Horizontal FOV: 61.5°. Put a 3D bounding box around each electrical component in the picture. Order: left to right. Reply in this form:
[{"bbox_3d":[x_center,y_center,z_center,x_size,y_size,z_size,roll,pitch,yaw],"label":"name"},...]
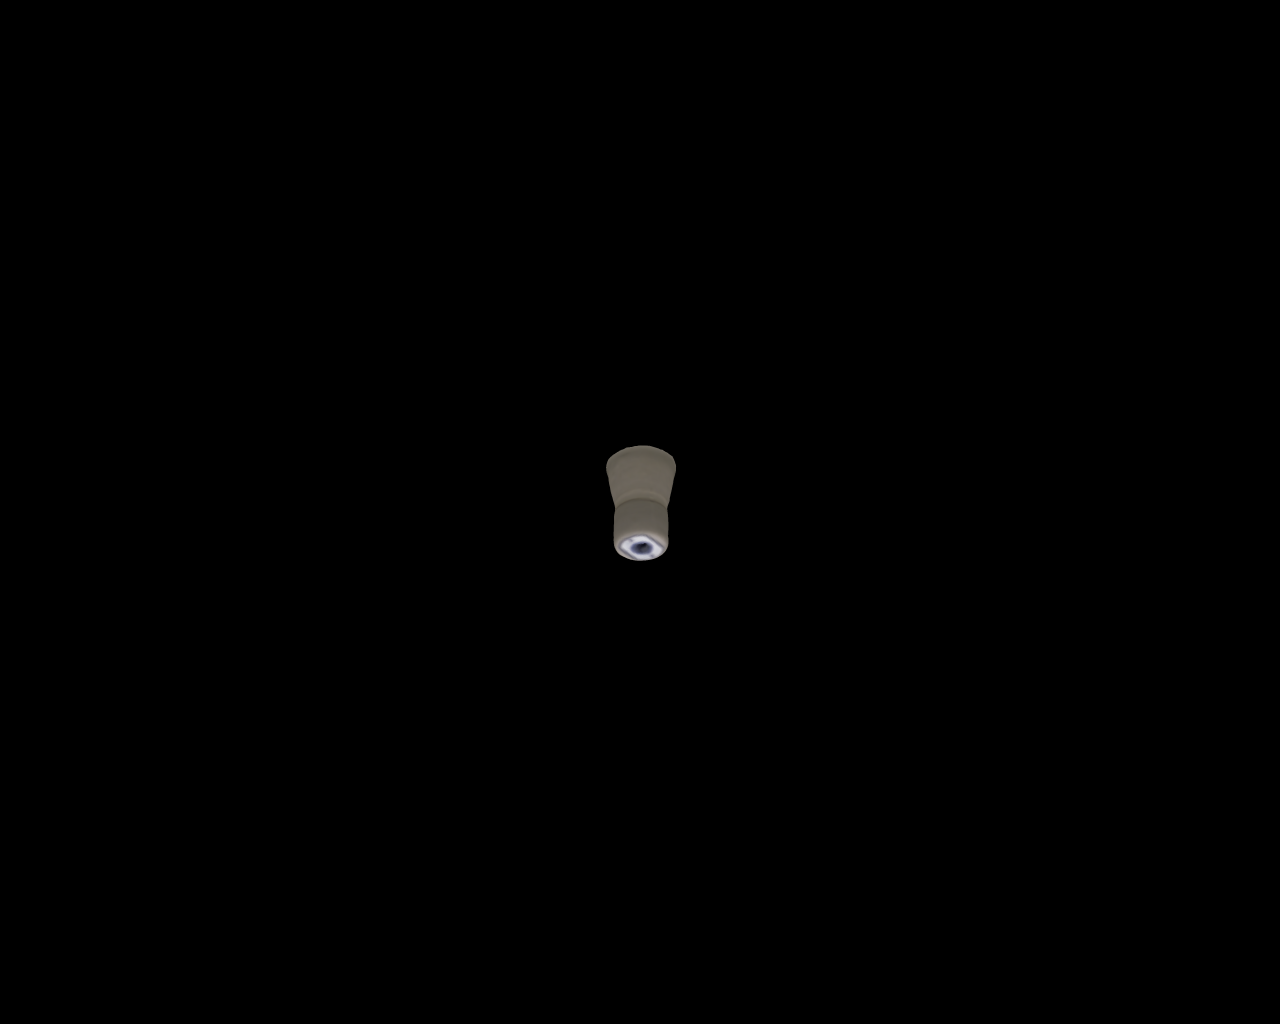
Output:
[{"bbox_3d":[0.001,-0.003,0.650,0.044,0.065,0.044,0,-35,0],"label":"electrical component"}]
